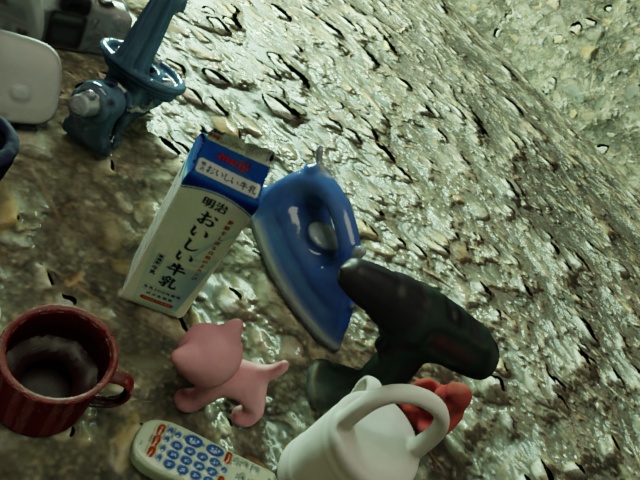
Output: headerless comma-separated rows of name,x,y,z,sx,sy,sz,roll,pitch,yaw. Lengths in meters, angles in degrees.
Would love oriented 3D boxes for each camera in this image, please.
camera,-0.369,-0.363,0.858,0.144,0.100,0.136,-3,54,-42

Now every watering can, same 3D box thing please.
watering can,0.047,0.204,0.546,0.101,0.193,0.172,12,44,-31

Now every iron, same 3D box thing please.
iron,0.007,0.003,0.764,0.119,0.141,0.258,2,51,-39

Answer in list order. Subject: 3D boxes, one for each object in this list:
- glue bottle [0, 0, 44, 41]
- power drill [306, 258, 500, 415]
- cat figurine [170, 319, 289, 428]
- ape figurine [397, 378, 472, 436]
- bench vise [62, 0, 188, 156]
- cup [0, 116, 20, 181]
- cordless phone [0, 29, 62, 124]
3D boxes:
glue bottle,-0.390,-0.325,0.740,0.078,0.173,0.037,23,40,-20
power drill,0.074,0.123,0.641,0.230,0.208,0.075,21,40,-23
cat figurine,-0.094,0.125,0.572,0.128,0.117,0.067,19,41,-24
ape figurine,0.152,0.207,0.718,0.076,0.092,0.078,26,39,-17
bench vise,-0.227,-0.218,0.729,0.122,0.219,0.207,23,40,-20
cup,-0.368,-0.086,0.577,0.117,0.094,0.092,50,38,15
cordless phone,-0.365,-0.227,0.651,0.148,0.185,0.094,1,51,-39
